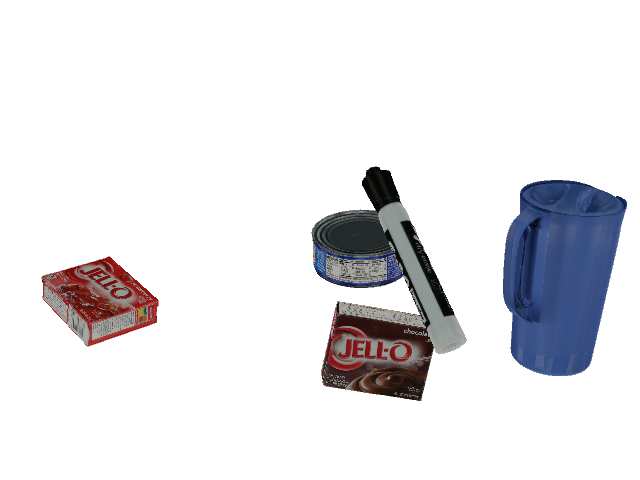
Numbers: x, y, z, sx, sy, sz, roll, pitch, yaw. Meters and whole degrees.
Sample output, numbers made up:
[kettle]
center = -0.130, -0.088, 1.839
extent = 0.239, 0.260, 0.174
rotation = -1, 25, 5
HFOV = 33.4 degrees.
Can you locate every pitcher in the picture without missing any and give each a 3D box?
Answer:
[pitcher]
center = 0.307, 0.052, 1.391
extent = 0.149, 0.243, 0.145
rotation = 5, 22, 6

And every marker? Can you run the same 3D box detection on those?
[marker]
center = 0.053, 0.009, 0.625
extent = 0.020, 0.121, 0.020
rotation = -19, -23, -8

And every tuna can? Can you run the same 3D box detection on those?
[tuna can]
center = 0.036, 0.007, 0.916
extent = 0.086, 0.034, 0.086
rotation = -2, 27, 1

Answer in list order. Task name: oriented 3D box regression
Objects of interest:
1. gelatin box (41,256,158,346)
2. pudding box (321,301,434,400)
[gelatin box]
center = -0.203, 0.053, 0.981
extent = 0.073, 0.030, 0.089
rotation = -18, 39, -36
[pudding box]
center = 0.064, 0.120, 1.162
extent = 0.113, 0.090, 0.039
rotation = 9, 24, -5
